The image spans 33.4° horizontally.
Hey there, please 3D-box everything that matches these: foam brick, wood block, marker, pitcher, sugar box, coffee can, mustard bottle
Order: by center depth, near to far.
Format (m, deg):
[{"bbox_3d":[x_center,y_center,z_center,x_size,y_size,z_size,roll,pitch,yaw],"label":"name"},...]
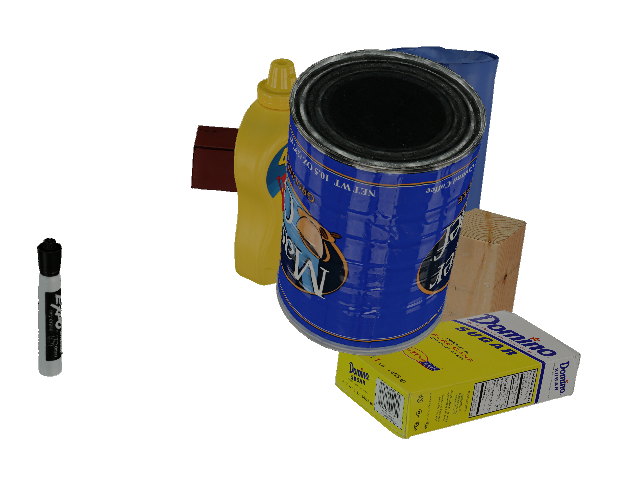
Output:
[{"bbox_3d":[0.030,-0.019,0.595,0.102,0.140,0.103,3,44,-3],"label":"coffee can"},{"bbox_3d":[0.110,0.101,0.848,0.175,0.048,0.093,-11,27,-32],"label":"sugar box"},{"bbox_3d":[-0.217,0.054,0.857,0.020,0.121,0.020,6,26,-3],"label":"marker"},{"bbox_3d":[-0.033,-0.062,0.909,0.058,0.192,0.096,24,39,32],"label":"mustard bottle"},{"bbox_3d":[-0.096,-0.087,1.138,0.078,0.051,0.053,5,30,-3],"label":"foam brick"},{"bbox_3d":[0.165,0.075,1.216,0.090,0.206,0.090,17,25,26],"label":"wood block"},{"bbox_3d":[0.128,-0.097,1.222,0.149,0.243,0.145,-10,20,-32],"label":"pitcher"}]
